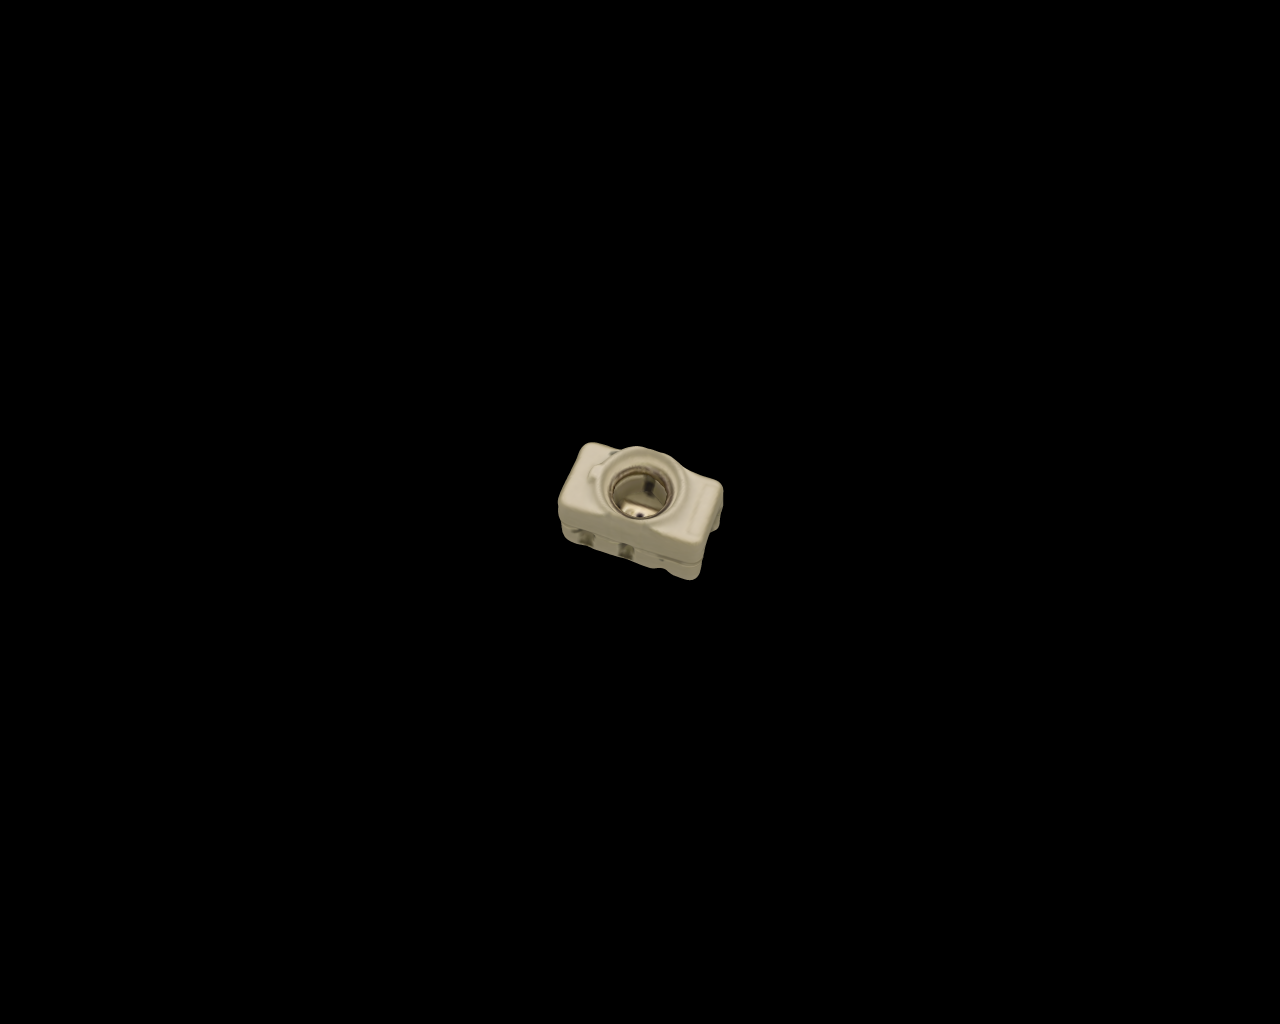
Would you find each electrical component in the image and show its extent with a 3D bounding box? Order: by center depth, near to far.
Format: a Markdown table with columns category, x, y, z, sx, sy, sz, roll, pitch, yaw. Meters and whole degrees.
| category | x | y | z | sx | sy | sz | roll | pitch | yaw |
| --- | --- | --- | --- | --- | --- | --- | --- | --- | --- |
| electrical component | 0.001 | -0.003 | 0.650 | 0.089 | 0.050 | 0.055 | 18 | -28 | 10 |
